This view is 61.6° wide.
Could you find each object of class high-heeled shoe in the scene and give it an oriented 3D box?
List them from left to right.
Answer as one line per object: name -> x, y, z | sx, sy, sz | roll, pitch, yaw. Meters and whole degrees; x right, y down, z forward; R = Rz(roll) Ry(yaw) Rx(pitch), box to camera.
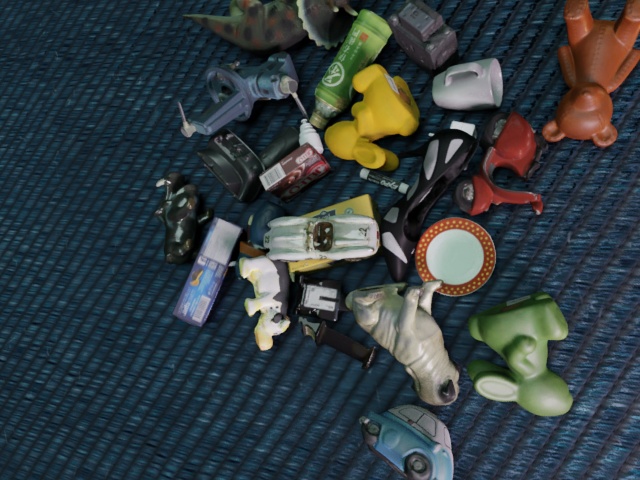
high-heeled shoe -> 0.180, -0.052, 0.862 | 0.145, 0.086, 0.248 | 2, 88, 40

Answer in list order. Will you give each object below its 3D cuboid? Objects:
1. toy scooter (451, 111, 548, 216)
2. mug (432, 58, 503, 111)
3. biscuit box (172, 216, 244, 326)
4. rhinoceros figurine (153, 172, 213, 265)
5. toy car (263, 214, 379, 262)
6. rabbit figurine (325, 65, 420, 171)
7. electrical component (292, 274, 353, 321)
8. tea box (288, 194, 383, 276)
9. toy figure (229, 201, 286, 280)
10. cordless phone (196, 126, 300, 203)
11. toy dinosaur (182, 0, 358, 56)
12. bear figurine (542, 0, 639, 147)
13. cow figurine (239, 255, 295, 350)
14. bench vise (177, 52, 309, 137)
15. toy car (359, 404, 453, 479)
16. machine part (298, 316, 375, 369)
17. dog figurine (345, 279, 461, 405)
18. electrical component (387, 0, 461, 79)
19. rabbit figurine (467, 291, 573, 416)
toy scooter -> 0.306, -0.110, 0.857 | 0.135, 0.075, 0.184 | 25, 87, 18
mug -> 0.241, -0.258, 0.903 | 0.107, 0.109, 0.080 | -2, 82, 34
biscuit box -> -0.209, 0.059, 1.016 | 0.059, 0.063, 0.202 | 23, 87, -4
rhinoceros figurine -> -0.278, -0.045, 1.075 | 0.112, 0.073, 0.190 | -14, 75, 28
toy car -> -0.002, -0.003, 0.887 | 0.202, 0.056, 0.073 | -2, 79, 20
rabbit figurine -> 0.090, -0.197, 0.957 | 0.173, 0.122, 0.162 | -29, 78, 28
electrical component -> 0.015, 0.102, 0.931 | 0.119, 0.048, 0.074 | 6, 82, -7
tea box -> 0.026, -0.005, 0.945 | 0.170, 0.068, 0.098 | -19, 73, 17
toy figure -> -0.113, 0.004, 1.004 | 0.064, 0.057, 0.154 | 29, 94, 30
cordless phone -> -0.133, -0.178, 1.052 | 0.184, 0.088, 0.147 | -43, 66, -5
toy dinosaur -> -0.092, -0.439, 1.070 | 0.405, 0.131, 0.192 | -15, 72, 24
bear figurine -> 0.413, -0.251, 0.821 | 0.120, 0.131, 0.196 | 16, 78, 27
cow figurine -> -0.086, 0.106, 0.953 | 0.098, 0.068, 0.167 | -11, 88, -12
bench vise -> -0.158, -0.268, 1.028 | 0.224, 0.128, 0.240 | 27, 59, 32
toy car -> 0.144, 0.308, 0.820 | 0.162, 0.109, 0.103 | 32, 67, 36
machine part -> 0.027, 0.171, 0.908 | 0.139, 0.084, 0.039 | 24, 63, 15
dog figurine -> 0.128, 0.166, 0.856 | 0.172, 0.121, 0.190 | -7, 90, 45
electrical component -> 0.179, -0.349, 0.928 | 0.058, 0.134, 0.115 | -46, 64, 5
rabbit figurine -> 0.295, 0.178, 0.776 | 0.159, 0.121, 0.170 | -21, 86, 9
